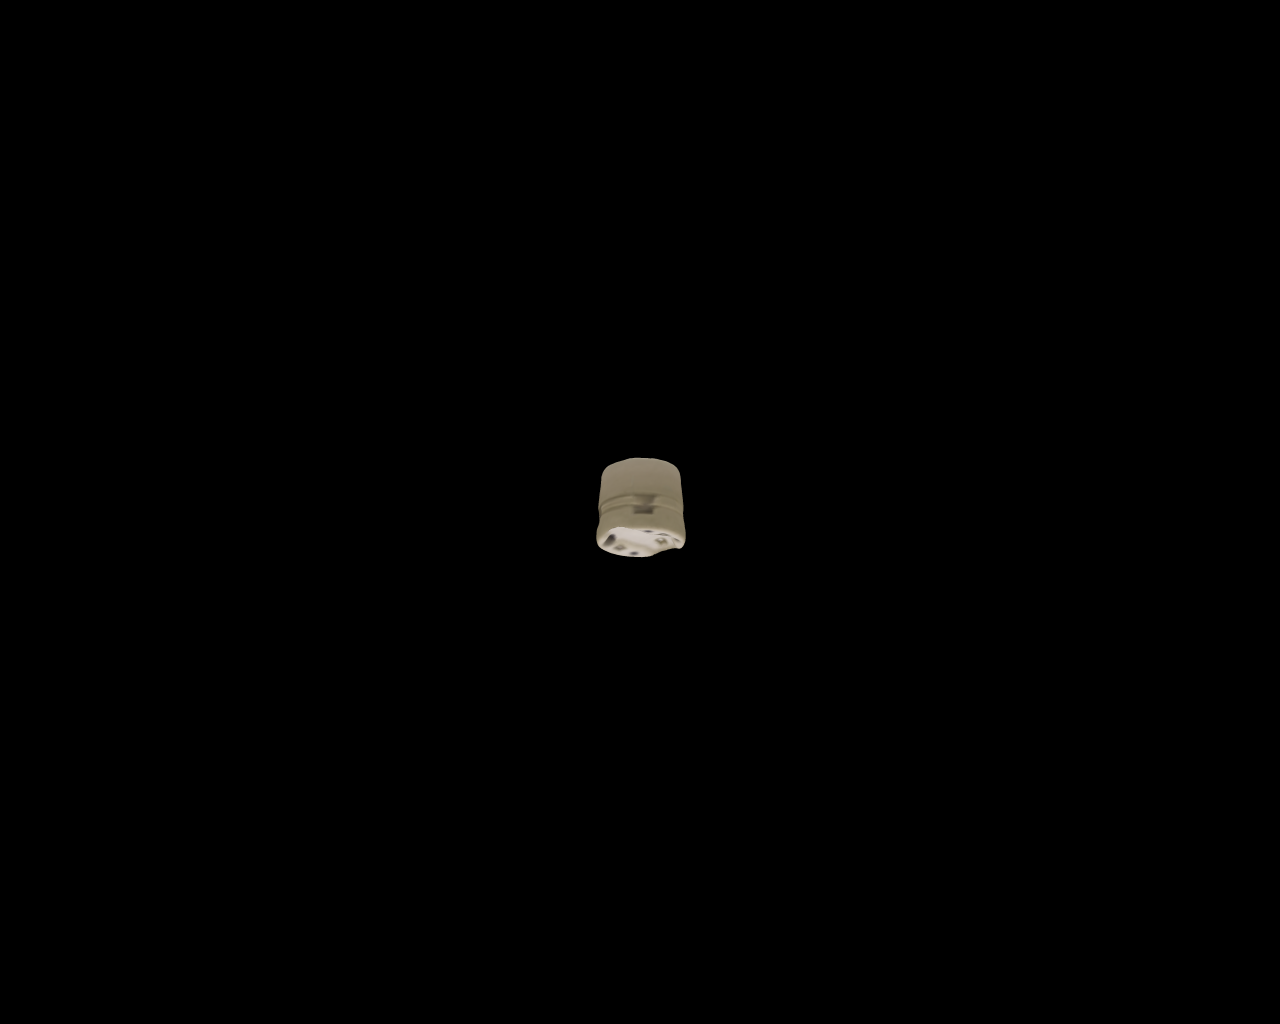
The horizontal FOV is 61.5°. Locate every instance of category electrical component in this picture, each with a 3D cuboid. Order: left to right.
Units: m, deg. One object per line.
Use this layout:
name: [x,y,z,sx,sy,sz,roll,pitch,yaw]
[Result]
electrical component: [0.001,-0.003,0.650,0.055,0.047,0.055,0,-22,0]
